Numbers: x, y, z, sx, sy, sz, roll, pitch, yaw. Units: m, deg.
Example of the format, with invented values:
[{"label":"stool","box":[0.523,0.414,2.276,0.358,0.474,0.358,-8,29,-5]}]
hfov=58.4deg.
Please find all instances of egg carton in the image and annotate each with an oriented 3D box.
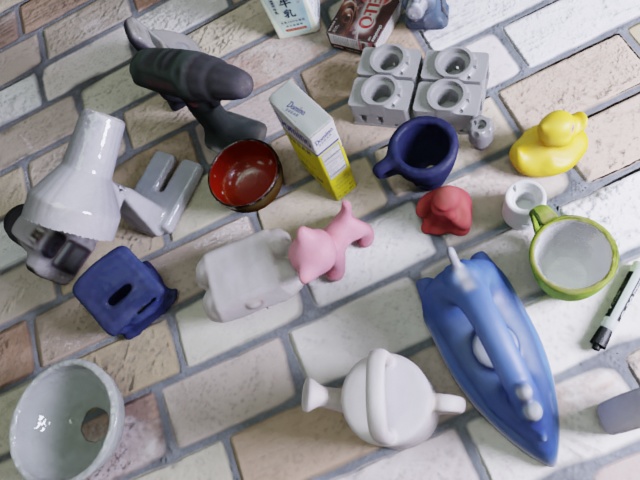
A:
[{"label":"egg carton","box":[-0.099,0.051,0.800,0.150,0.069,0.107,-23,65,7]}]

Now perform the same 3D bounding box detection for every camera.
[{"label":"camera","box":[-0.433,-0.024,0.909,0.136,0.101,0.143,26,79,24]}]

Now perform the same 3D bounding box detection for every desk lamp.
[{"label":"desk lamp","box":[-0.297,-0.078,0.828,0.117,0.214,0.203,19,76,22]}]

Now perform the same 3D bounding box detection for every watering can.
[{"label":"watering can","box":[0.067,0.179,0.633,0.172,0.194,0.101,-22,65,7]}]

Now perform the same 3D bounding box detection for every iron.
[{"label":"iron","box":[0.201,0.126,0.643,0.118,0.142,0.258,-27,64,5]}]

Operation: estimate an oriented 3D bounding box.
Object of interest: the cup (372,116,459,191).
[{"label":"cup","box":[0.132,-0.101,0.778,0.117,0.095,0.091,-26,64,5]}]

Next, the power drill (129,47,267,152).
[{"label":"power drill","box":[-0.159,-0.203,0.839,0.229,0.209,0.076,22,77,23]}]

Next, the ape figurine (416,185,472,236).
[{"label":"ape figurine","box":[0.166,-0.043,0.748,0.076,0.092,0.077,-42,64,-3]}]

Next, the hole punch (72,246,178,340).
[{"label":"hole punch","box":[-0.282,0.077,0.832,0.109,0.091,0.101,-42,64,-2]}]

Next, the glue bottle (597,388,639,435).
[{"label":"glue bottle","box":[0.330,0.165,0.573,0.078,0.173,0.037,-20,65,8]}]

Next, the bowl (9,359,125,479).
[{"label":"bowl","box":[-0.331,0.253,0.786,0.167,0.075,0.167,-6,68,14]}]

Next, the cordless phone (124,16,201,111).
[{"label":"cordless phone","box":[-0.257,-0.312,0.924,0.094,0.185,0.147,-31,64,3]}]

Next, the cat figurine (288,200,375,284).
[{"label":"cat figurine","box":[0.007,0.003,0.761,0.067,0.118,0.128,34,82,25]}]

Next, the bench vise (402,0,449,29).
[{"label":"bench vise","box":[0.165,-0.430,0.828,0.121,0.220,0.207,-9,67,13]}]

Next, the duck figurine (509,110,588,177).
[{"label":"duck figurine","box":[0.300,-0.133,0.747,0.104,0.086,0.077,-22,65,7]}]
